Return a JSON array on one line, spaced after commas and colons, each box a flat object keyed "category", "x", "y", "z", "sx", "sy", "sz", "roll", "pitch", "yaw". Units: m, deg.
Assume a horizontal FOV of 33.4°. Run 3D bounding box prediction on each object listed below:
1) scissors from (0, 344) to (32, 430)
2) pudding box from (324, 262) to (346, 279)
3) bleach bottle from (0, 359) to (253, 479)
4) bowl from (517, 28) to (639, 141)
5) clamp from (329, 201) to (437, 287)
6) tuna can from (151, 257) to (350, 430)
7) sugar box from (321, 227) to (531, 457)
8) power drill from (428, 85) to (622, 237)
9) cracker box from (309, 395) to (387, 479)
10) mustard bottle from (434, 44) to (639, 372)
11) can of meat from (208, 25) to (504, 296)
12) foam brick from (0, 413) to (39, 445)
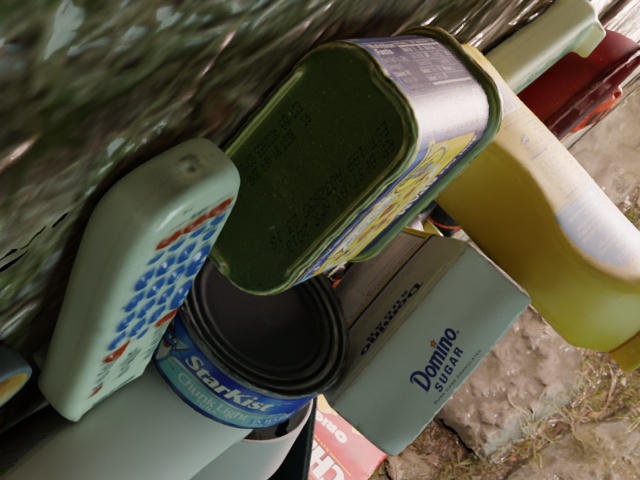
[{"category": "scissors", "x": -0.181, "y": 0.107, "z": 0.366, "sx": 0.201, "sy": 0.016, "sz": 0.096, "roll": -40, "pitch": 172, "yaw": -12}, {"category": "pudding box", "x": -0.017, "y": 0.014, "z": 0.580, "sx": 0.090, "sy": 0.039, "sz": 0.113, "roll": -47, "pitch": 174, "yaw": 20}, {"category": "bleach bottle", "x": -0.121, "y": 0.113, "z": 0.418, "sx": 0.103, "sy": 0.068, "sz": 0.250, "roll": -31, "pitch": -176, "yaw": 40}, {"category": "bowl", "x": 0.144, "y": -0.093, "z": 0.718, "sx": 0.162, "sy": 0.055, "sz": 0.162, "roll": -40, "pitch": 173, "yaw": -7}, {"category": "clamp", "x": 0.041, "y": 0.001, "z": 0.717, "sx": 0.165, "sy": 0.036, "sz": 0.210, "roll": -46, "pitch": -176, "yaw": 12}, {"category": "tuna can", "x": -0.031, "y": 0.036, "z": 0.452, "sx": 0.034, "sy": 0.086, "sz": 0.086, "roll": -45, "pitch": 172, "yaw": 38}, {"category": "sugar box", "x": 0.038, "y": 0.041, "z": 0.530, "sx": 0.093, "sy": 0.048, "sz": 0.176, "roll": -49, "pitch": -171, "yaw": 0}, {"category": "power drill", "x": 0.158, "y": -0.077, "z": 0.886, "sx": 0.187, "sy": 0.057, "sz": 0.184, "roll": -38, "pitch": 176, "yaw": -4}, {"category": "cracker box", "x": -0.015, "y": 0.179, "z": 1.054, "sx": 0.072, "sy": 0.164, "sz": 0.213, "roll": -48, "pitch": 171, "yaw": 26}, {"category": "mustard bottle", "x": 0.110, "y": -0.007, "z": 0.511, "sx": 0.058, "sy": 0.192, "sz": 0.096, "roll": -45, "pitch": 172, "yaw": 28}, {"category": "can of meat", "x": 0.009, "y": -0.029, "z": 0.395, "sx": 0.102, "sy": 0.057, "sz": 0.083, "roll": -46, "pitch": 169, "yaw": 27}, {"category": "foam brick", "x": -0.144, "y": 0.124, "z": 0.513, "sx": 0.053, "sy": 0.051, "sz": 0.078, "roll": -46, "pitch": 171, "yaw": 34}]
